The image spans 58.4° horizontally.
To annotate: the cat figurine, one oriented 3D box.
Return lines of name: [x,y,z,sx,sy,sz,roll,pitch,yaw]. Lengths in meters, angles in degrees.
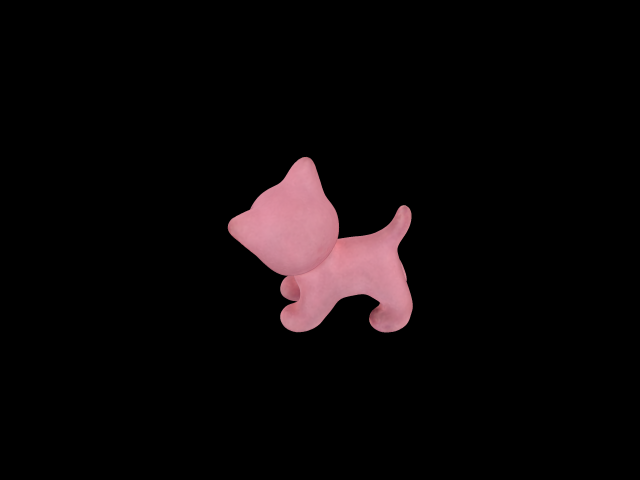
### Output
cat figurine: [0.004,0.001,0.400,0.128,0.118,0.067,-2,31,-3]
